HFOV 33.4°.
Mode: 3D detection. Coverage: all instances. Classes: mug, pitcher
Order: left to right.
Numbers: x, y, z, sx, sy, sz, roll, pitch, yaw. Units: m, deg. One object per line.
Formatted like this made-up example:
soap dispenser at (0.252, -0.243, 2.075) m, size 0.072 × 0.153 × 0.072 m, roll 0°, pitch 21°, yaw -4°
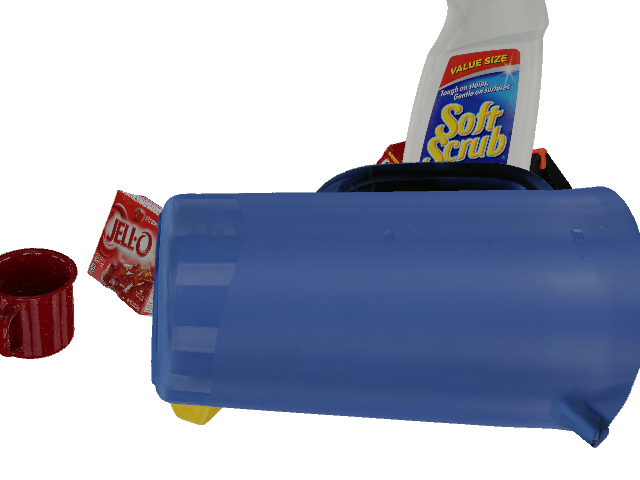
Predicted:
mug at (-0.295, 0.072, 1.076) m, size 0.093 × 0.081 × 0.117 m, roll 9°, pitch 32°, yaw 6°
pitcher at (0.035, 0.026, 0.568) m, size 0.242 × 0.145 × 0.149 m, roll 2°, pitch 3°, yaw -7°

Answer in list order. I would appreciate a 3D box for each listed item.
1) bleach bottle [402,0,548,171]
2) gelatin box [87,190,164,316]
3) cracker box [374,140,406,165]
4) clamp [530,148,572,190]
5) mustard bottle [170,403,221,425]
bleach bottle at (0.108, -0.099, 0.785) m, size 0.103 × 0.251 × 0.068 m, roll 9°, pitch 25°, yaw 14°
gelatin box at (-0.139, 0.009, 0.825) m, size 0.030 × 0.073 × 0.089 m, roll 15°, pitch 11°, yaw -44°
cracker box at (0.085, -0.033, 1.248) m, size 0.163 × 0.072 × 0.214 m, roll -22°, pitch -23°, yaw -49°
clamp at (0.198, 0.006, 0.961) m, size 0.120 × 0.171 × 0.039 m, roll -25°, pitch 9°, yaw -40°
mustard bottle at (-0.085, 0.106, 1.108) m, size 0.058 × 0.096 × 0.191 m, roll 12°, pitch 26°, yaw 25°
